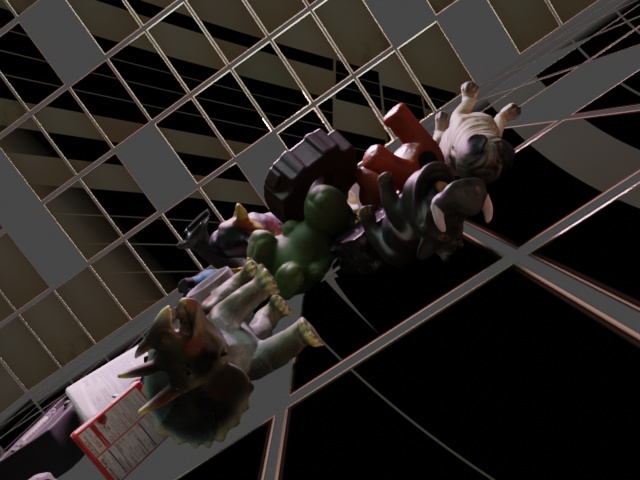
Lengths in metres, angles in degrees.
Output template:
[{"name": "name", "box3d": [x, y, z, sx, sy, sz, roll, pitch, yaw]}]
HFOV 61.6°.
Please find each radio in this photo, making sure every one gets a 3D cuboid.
[{"name": "radio", "box3d": [-0.415, 0.308, 0.881, 0.131, 0.073, 0.229, -33, 7, 9]}]

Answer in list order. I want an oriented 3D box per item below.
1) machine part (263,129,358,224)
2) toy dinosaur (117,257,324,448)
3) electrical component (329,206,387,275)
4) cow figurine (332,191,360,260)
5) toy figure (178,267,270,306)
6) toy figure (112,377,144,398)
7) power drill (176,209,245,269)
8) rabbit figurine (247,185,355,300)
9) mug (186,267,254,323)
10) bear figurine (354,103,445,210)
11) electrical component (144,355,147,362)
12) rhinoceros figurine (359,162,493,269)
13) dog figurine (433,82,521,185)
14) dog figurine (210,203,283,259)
[{"name": "machine part", "box3d": [-0.010, -0.093, 0.881, 0.179, 0.056, 0.179, -33, -31, -23]}, {"name": "toy dinosaur", "box3d": [-0.119, 0.123, 0.645, 0.192, 0.131, 0.405, -36, 1, -10]}, {"name": "electrical component", "box3d": [0.086, -0.006, 0.746, 0.115, 0.058, 0.134, -40, 8, -21]}, {"name": "cow figurine", "box3d": [0.026, -0.023, 0.970, 0.167, 0.098, 0.068, -43, -32, -22]}, {"name": "toy figure", "box3d": [-0.155, 0.087, 0.952, 0.180, 0.082, 0.089, -1, -3, -37]}, {"name": "toy figure", "box3d": [-0.228, 0.211, 0.728, 0.058, 0.064, 0.154, 9, -32, -43]}, {"name": "power drill", "box3d": [-0.189, 0.036, 1.113, 0.086, 0.207, 0.232, -34, 19, 17]}, {"name": "rabbit figurine", "box3d": [-0.002, -0.002, 0.824, 0.159, 0.121, 0.170, 7, -56, -43]}, {"name": "mug", "box3d": [-0.145, 0.107, 0.852, 0.081, 0.107, 0.110, -39, 13, -19]}, {"name": "bear figurine", "box3d": [0.102, -0.106, 0.846, 0.120, 0.132, 0.196, -60, 18, -20]}, {"name": "electrical component", "box3d": [-0.194, 0.179, 0.805, 0.075, 0.048, 0.119, -28, -20, 29]}, {"name": "rhinoceros figurine", "box3d": [0.108, -0.023, 0.581, 0.073, 0.112, 0.190, -8, -16, -20]}, {"name": "dog figurine", "box3d": [0.218, -0.123, 0.815, 0.172, 0.121, 0.190, 103, -171, -48]}, {"name": "dog figurine", "box3d": [-0.099, -0.014, 0.988, 0.192, 0.108, 0.219, -18, -7, 0]}]
